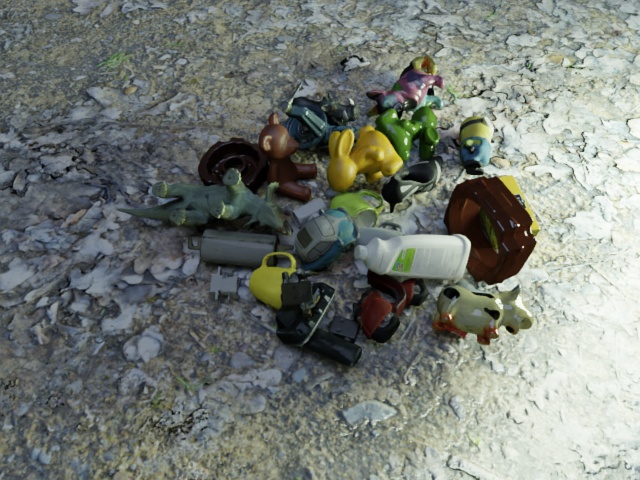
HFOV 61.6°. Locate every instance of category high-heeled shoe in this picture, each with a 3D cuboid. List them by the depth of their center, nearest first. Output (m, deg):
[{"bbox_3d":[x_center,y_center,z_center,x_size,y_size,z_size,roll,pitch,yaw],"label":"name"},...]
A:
[{"bbox_3d":[0.230,-0.164,1.294,0.086,0.145,0.249,33,63,20],"label":"high-heeled shoe"}]

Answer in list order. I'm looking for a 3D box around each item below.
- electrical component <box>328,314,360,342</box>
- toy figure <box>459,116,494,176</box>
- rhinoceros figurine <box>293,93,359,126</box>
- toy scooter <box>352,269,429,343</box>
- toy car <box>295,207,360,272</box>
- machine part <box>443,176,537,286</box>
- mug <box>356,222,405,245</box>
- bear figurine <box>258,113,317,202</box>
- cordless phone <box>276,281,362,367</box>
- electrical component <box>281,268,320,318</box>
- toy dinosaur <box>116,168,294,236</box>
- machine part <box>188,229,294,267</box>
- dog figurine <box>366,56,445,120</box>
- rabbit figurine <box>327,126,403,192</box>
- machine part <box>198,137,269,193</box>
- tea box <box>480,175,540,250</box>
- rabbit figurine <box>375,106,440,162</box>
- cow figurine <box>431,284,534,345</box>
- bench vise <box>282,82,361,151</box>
[{"bbox_3d":[0.049,0.186,1.129,0.063,0.021,0.094,16,58,12],"label":"electrical component"},{"bbox_3d":[0.400,-0.249,1.391,0.089,0.082,0.180,15,59,8],"label":"toy figure"},{"bbox_3d":[0.012,-0.346,1.445,0.191,0.112,0.073,13,54,19],"label":"rhinoceros figurine"},{"bbox_3d":[0.130,0.125,1.137,0.135,0.075,0.184,37,57,21],"label":"toy scooter"},{"bbox_3d":[-0.002,-0.004,1.182,0.161,0.103,0.109,-41,58,21],"label":"toy car"},{"bbox_3d":[0.363,-0.022,1.160,0.087,0.201,0.201,-18,56,-16],"label":"machine part"},{"bbox_3d":[0.136,0.001,1.221,0.107,0.080,0.109,14,65,20],"label":"mug"},{"bbox_3d":[-0.078,-0.198,1.292,0.132,0.195,0.120,10,53,6],"label":"bear figurine"},{"bbox_3d":[0.014,0.168,1.095,0.184,0.088,0.146,22,58,19],"label":"cordless phone"},{"bbox_3d":[-0.039,0.102,1.064,0.078,0.045,0.102,1,55,-1],"label":"electrical component"},{"bbox_3d":[-0.250,-0.080,1.253,0.405,0.192,0.131,2,80,20],"label":"toy dinosaur"},{"bbox_3d":[-0.180,0.021,1.214,0.243,0.079,0.079,4,55,4],"label":"machine part"},{"bbox_3d":[0.227,-0.415,1.495,0.219,0.108,0.192,-13,57,-5],"label":"dog figurine"},{"bbox_3d":[0.085,-0.186,1.262,0.173,0.162,0.122,-37,20,-17],"label":"rabbit figurine"},{"bbox_3d":[-0.218,-0.181,1.367,0.179,0.056,0.179,-1,56,2],"label":"machine part"},{"bbox_3d":[0.434,-0.067,1.270,0.098,0.068,0.170,-8,55,-8],"label":"tea box"},{"bbox_3d":[0.242,-0.285,1.393,0.170,0.121,0.159,-33,68,-17],"label":"rabbit figurine"},{"bbox_3d":[0.334,0.141,1.088,0.195,0.085,0.127,14,64,3],"label":"cow figurine"},{"bbox_3d":[-0.009,-0.278,1.338,0.224,0.240,0.129,21,86,29],"label":"bench vise"}]
